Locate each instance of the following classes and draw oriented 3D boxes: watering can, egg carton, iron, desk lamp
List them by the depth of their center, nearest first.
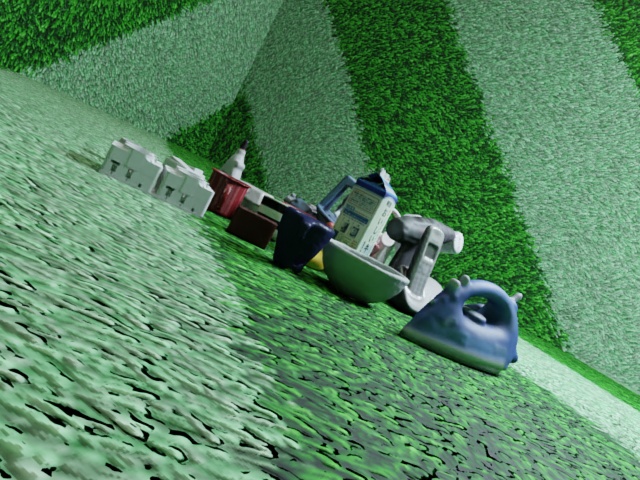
[{"bbox_3d":[0.243,0.122,0.936,0.259,0.141,0.118,24,5,-41],"label":"iron"},{"bbox_3d":[0.273,0.052,1.515,0.202,0.213,0.118,30,5,39],"label":"desk lamp"},{"bbox_3d":[0.157,0.001,1.548,0.101,0.194,0.172,25,5,-33],"label":"watering can"},{"bbox_3d":[-0.199,-0.119,1.627,0.150,0.069,0.107,28,4,17],"label":"egg carton"}]

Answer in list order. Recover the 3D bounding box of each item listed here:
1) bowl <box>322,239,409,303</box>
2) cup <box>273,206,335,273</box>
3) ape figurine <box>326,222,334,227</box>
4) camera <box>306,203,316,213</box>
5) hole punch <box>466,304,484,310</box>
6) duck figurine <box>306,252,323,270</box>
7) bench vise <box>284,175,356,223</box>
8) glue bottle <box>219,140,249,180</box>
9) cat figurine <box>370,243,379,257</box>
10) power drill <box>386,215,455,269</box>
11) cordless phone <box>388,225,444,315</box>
[{"bbox_3d":[0.067,0.064,1.003,0.167,0.075,0.167,27,4,-2],"label":"bowl"},{"bbox_3d":[-0.035,0.005,0.924,0.091,0.095,0.118,27,4,-1],"label":"cup"},{"bbox_3d":[0.012,0.005,1.272,0.076,0.092,0.077,25,4,-28],"label":"ape figurine"},{"bbox_3d":[-0.002,-0.030,1.567,0.137,0.101,0.142,25,4,-29],"label":"camera"},{"bbox_3d":[0.338,0.175,1.256,0.109,0.091,0.100,25,4,-28],"label":"hole punch"},{"bbox_3d":[-0.019,0.003,1.124,0.104,0.086,0.078,29,4,24],"label":"duck figurine"},{"bbox_3d":[0.011,-0.079,1.414,0.207,0.220,0.121,27,4,1],"label":"bench vise"},{"bbox_3d":[-0.227,-0.181,1.484,0.077,0.173,0.037,31,5,42],"label":"glue bottle"},{"bbox_3d":[0.100,0.023,1.444,0.067,0.118,0.127,26,4,-14],"label":"cat figurine"},{"bbox_3d":[0.213,0.038,1.336,0.075,0.208,0.231,31,5,40],"label":"power drill"},{"bbox_3d":[0.231,0.071,1.196,0.148,0.185,0.093,24,5,-40],"label":"cordless phone"}]
